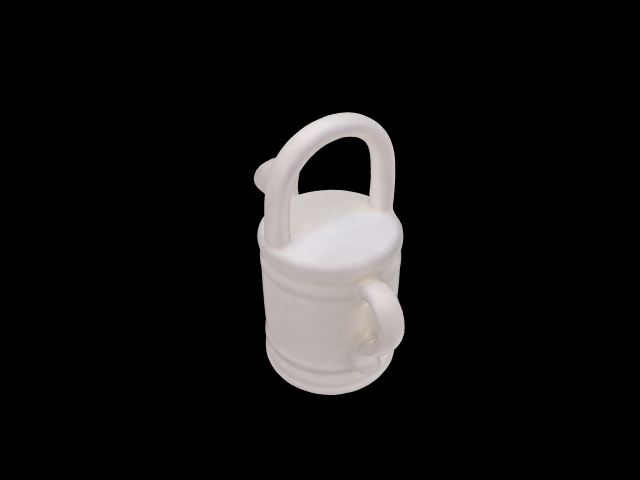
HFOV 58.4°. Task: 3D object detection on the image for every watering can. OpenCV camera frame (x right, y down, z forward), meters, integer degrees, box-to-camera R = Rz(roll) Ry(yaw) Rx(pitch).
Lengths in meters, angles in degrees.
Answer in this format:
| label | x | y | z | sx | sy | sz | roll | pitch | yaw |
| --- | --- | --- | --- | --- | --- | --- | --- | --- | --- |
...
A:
| label | x | y | z | sx | sy | sz | roll | pitch | yaw |
| --- | --- | --- | --- | --- | --- | --- | --- | --- | --- |
| watering can | 0.002 | 0.002 | 0.399 | 0.172 | 0.194 | 0.101 | 26 | 43 | 32 |
